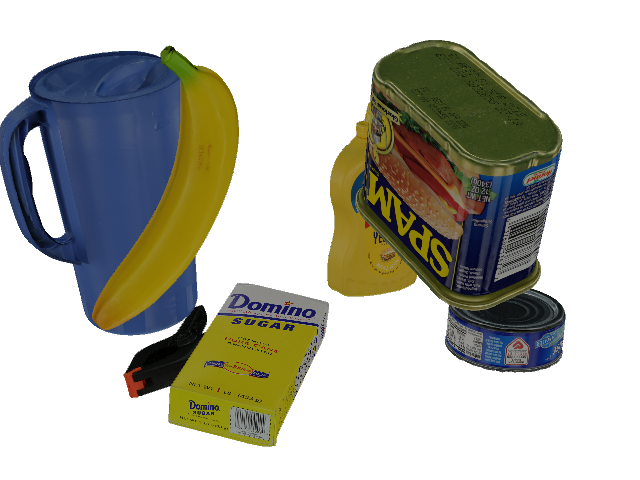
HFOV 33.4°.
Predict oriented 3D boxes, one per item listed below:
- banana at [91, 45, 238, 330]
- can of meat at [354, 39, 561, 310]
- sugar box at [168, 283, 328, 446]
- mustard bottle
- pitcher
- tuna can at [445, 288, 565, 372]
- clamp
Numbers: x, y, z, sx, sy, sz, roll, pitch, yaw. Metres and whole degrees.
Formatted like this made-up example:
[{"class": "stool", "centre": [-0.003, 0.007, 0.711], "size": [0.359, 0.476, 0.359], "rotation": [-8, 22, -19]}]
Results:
[{"class": "banana", "centre": [-0.091, -0.029, 0.665], "size": [0.069, 0.198, 0.037], "rotation": [3, 30, -29]}, {"class": "can of meat", "centre": [0.062, -0.033, 0.498], "size": [0.057, 0.084, 0.102], "rotation": [-21, 48, -24]}, {"class": "sugar box", "centre": [-0.058, 0.103, 0.934], "size": [0.093, 0.048, 0.176], "rotation": [12, 32, 9]}, {"class": "mustard bottle", "centre": [0.055, -0.043, 1.074], "size": [0.096, 0.192, 0.058], "rotation": [-8, 18, -29]}, {"class": "pitcher", "centre": [-0.184, -0.037, 0.956], "size": [0.149, 0.243, 0.145], "rotation": [-1, 28, 5]}, {"class": "tuna can", "centre": [0.135, 0.062, 0.781], "size": [0.086, 0.034, 0.086], "rotation": [1, 20, -1]}, {"class": "clamp", "centre": [-0.132, 0.114, 1.131], "size": [0.120, 0.039, 0.171], "rotation": [-8, 21, 35]}]
